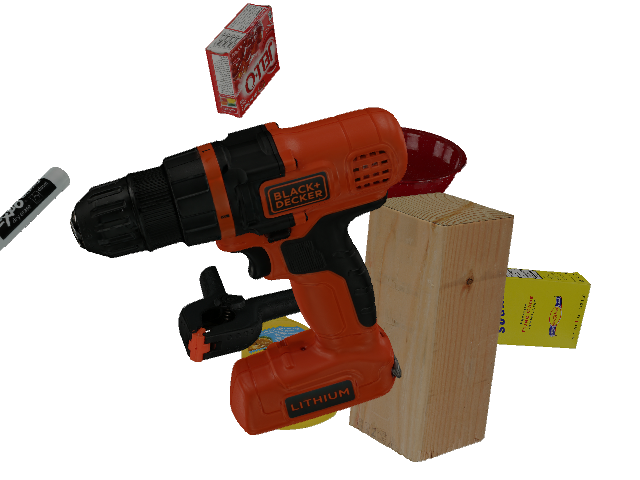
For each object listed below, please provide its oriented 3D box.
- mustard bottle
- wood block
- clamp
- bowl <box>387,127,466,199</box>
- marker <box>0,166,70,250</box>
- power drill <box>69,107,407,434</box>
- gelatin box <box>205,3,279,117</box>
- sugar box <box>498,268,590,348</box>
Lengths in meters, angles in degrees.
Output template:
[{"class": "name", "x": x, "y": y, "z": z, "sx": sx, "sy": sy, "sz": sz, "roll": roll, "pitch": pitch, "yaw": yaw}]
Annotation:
[{"class": "mustard bottle", "x": -0.043, "y": 0.142, "z": 1.256, "sx": 0.096, "sy": 0.058, "sz": 0.192, "roll": -8, "pitch": 30, "yaw": -8}, {"class": "wood block", "x": 0.094, "y": 0.071, "z": 0.920, "sx": 0.090, "sy": 0.206, "sz": 0.090, "roll": -8, "pitch": 20, "yaw": -39}, {"class": "clamp", "x": -0.095, "y": 0.067, "z": 1.041, "sx": 0.120, "sy": 0.039, "sz": 0.171, "roll": 9, "pitch": 18, "yaw": 25}, {"class": "bowl", "x": 0.078, "y": -0.074, "z": 1.186, "sx": 0.162, "sy": 0.055, "sz": 0.162, "roll": 3, "pitch": 26, "yaw": -2}, {"class": "marker", "x": -0.231, "y": -0.013, "z": 0.800, "sx": 0.020, "sy": 0.020, "sz": 0.121, "roll": 0, "pitch": 39, "yaw": 37}, {"class": "power drill", "x": -0.033, "y": 0.024, "z": 0.612, "sx": 0.184, "sy": 0.187, "sz": 0.057, "roll": -15, "pitch": 37, "yaw": -6}, {"class": "gelatin box", "x": -0.072, "y": -0.173, "z": 1.021, "sx": 0.030, "sy": 0.073, "sz": 0.089, "roll": 14, "pitch": 46, "yaw": 21}, {"class": "sugar box", "x": 0.241, "y": 0.083, "z": 1.332, "sx": 0.176, "sy": 0.093, "sz": 0.048, "roll": 3, "pitch": 19, "yaw": -15}]
